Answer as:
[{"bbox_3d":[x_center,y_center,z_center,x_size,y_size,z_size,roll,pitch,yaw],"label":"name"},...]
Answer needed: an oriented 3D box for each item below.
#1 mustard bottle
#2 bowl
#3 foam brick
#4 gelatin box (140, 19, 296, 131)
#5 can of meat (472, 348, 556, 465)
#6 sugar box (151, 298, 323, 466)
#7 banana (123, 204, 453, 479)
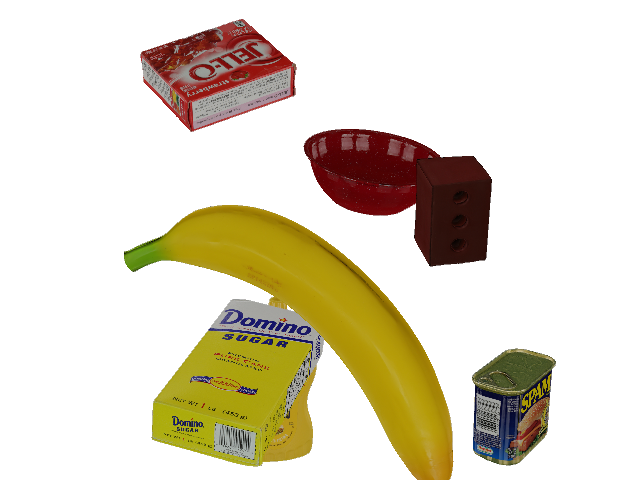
[{"bbox_3d":[-0.053,0.156,1.221,0.096,0.192,0.058,0,17,-12],"label":"mustard bottle"},{"bbox_3d":[0.057,-0.072,1.204,0.162,0.055,0.162,7,27,-4],"label":"bowl"},{"bbox_3d":[0.111,-0.026,0.904,0.053,0.078,0.051,-6,28,-8],"label":"foam brick"},{"bbox_3d":[-0.073,-0.120,0.765,0.089,0.030,0.073,-24,48,-24],"label":"gelatin box"},{"bbox_3d":[0.195,0.168,1.082,0.058,0.084,0.101,12,22,33],"label":"can of meat"},{"bbox_3d":[-0.064,0.113,0.900,0.093,0.048,0.176,13,31,11],"label":"sugar box"},{"bbox_3d":[0.000,0.040,0.530,0.198,0.070,0.037,37,21,2],"label":"banana"}]
